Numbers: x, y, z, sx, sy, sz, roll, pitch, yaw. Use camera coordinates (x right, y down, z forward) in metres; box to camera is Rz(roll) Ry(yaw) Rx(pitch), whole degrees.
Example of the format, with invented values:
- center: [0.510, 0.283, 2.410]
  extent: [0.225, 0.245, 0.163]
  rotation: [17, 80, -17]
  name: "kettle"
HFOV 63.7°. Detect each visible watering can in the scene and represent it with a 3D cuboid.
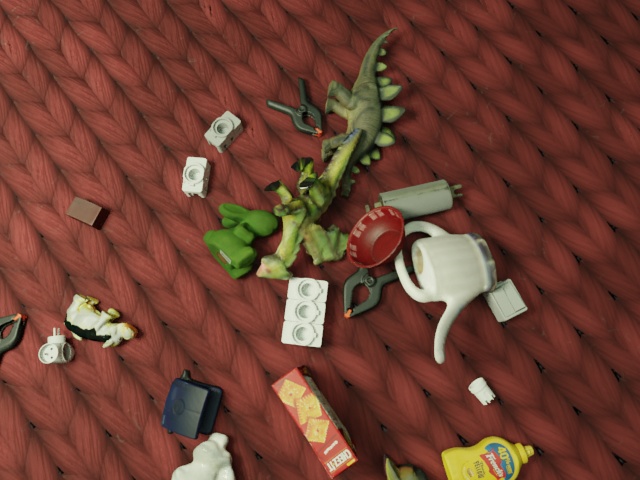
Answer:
- center: [0.294, 0.098, 1.158]
  extent: [0.225, 0.101, 0.355]
  rotation: [-7, 56, -10]
  name: "watering can"

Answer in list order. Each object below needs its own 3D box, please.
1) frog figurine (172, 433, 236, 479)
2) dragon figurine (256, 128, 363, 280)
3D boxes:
- center: [-0.249, 0.504, 1.106]
  extent: [0.137, 0.120, 0.163]
  rotation: [-6, 40, 8]
  name: "frog figurine"
- center: [0.004, -0.061, 1.213]
  extent: [0.415, 0.123, 0.238]
  rotation: [-40, 122, -20]
  name: "dragon figurine"
